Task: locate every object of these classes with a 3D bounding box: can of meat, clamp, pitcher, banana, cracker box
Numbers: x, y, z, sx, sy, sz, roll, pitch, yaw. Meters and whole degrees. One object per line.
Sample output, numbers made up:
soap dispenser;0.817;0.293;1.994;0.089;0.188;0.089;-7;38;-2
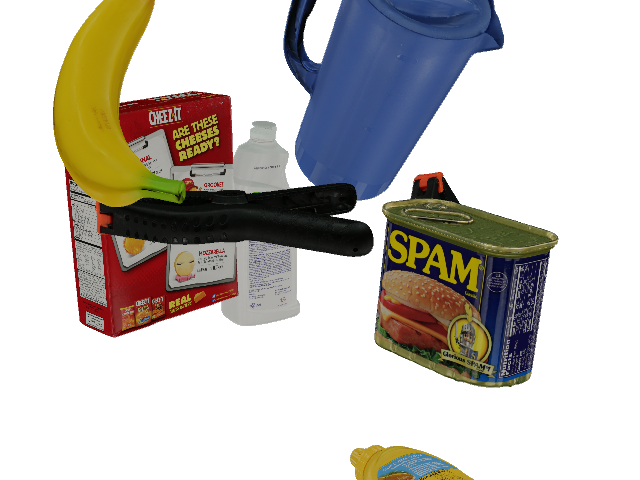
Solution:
can of meat;0.079;0.029;0.610;0.057;0.084;0.102;-9;21;-41
clamp;0.110;0.026;0.985;0.039;0.171;0.120;-11;13;34
pitcher;0.048;-0.156;1.008;0.144;0.149;0.243;-13;-31;-30
clamp;-0.061;-0.016;0.797;0.210;0.036;0.164;-1;13;-9
banana;-0.123;-0.084;0.629;0.069;0.198;0.037;-7;-39;-9
cracker box;-0.165;-0.031;1.057;0.072;0.214;0.163;14;22;42

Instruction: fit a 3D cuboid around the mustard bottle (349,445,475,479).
mustard bottle;0.095;0.234;0.973;0.096;0.058;0.192;-15;24;-37

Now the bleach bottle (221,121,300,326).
bleach bottle;-0.069;-0.023;1.319;0.102;0.251;0.068;-11;25;-35
